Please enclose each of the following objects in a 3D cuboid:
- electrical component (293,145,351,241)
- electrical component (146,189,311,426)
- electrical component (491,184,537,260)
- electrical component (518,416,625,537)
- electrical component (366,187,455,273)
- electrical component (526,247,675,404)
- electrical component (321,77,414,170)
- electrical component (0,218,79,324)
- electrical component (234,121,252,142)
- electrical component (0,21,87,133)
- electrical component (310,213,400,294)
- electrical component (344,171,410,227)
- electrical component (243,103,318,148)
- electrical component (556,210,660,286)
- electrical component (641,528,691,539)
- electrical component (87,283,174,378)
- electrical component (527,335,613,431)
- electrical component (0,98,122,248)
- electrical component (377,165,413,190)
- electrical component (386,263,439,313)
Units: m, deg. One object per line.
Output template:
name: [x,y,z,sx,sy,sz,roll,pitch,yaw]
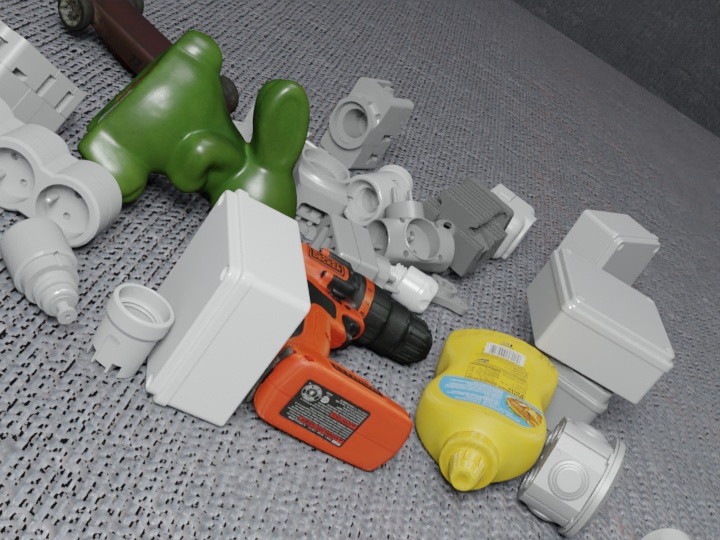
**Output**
electrical component: [-0.045,-0.074,0.975,0.050,0.055,0.089,25,26,-21]
electrical component: [-0.085,0.022,0.681,0.056,0.108,0.108,27,25,-23]
electrical component: [0.156,-0.052,1.194,0.059,0.053,0.095,38,24,8]
electrical component: [0.155,0.150,0.787,0.051,0.080,0.080,32,23,7]
electrical component: [0.043,-0.039,1.003,0.077,0.044,0.079,6,69,-35]
electrical component: [0.204,0.046,0.925,0.109,0.056,0.108,30,24,-11]
electrical component: [0.005,-0.156,1.150,0.050,0.089,0.056,45,26,22]
electrical component: [-0.193,0.002,0.662,0.040,0.040,0.078,8,36,-45]
electrical component: [-0.105,-0.090,0.934,0.080,0.051,0.080,28,25,-14]
electrical component: [-0.256,-0.138,0.794,0.050,0.055,0.089,37,-5,23]
electrical component: [0.000,0.000,0.906,0.077,0.047,0.065,24,27,-23]
electrical component: [0.014,-0.068,1.044,0.055,0.055,0.047,46,30,24]
electrical component: [-0.072,-0.126,1.025,0.077,0.065,0.047,36,24,4]
electrical component: [0.259,-0.006,1.175,0.109,0.108,0.056,2,37,-51]
electrical component: [0.215,0.222,0.773,0.079,0.043,0.077,26,25,-17]
electrical component: [-0.141,0.038,0.655,0.040,0.046,0.040,29,24,-14]
electrical component: [0.181,0.092,0.956,0.078,0.057,0.113,36,24,3]
electrical component: [-0.227,-0.076,0.749,0.138,0.052,0.073,34,24,-2]
electrical component: [0.034,-0.089,1.120,0.043,0.043,0.062,34,23,-2]
electrical component: [0.037,0.010,0.950,0.061,0.035,0.035,33,24,3]
